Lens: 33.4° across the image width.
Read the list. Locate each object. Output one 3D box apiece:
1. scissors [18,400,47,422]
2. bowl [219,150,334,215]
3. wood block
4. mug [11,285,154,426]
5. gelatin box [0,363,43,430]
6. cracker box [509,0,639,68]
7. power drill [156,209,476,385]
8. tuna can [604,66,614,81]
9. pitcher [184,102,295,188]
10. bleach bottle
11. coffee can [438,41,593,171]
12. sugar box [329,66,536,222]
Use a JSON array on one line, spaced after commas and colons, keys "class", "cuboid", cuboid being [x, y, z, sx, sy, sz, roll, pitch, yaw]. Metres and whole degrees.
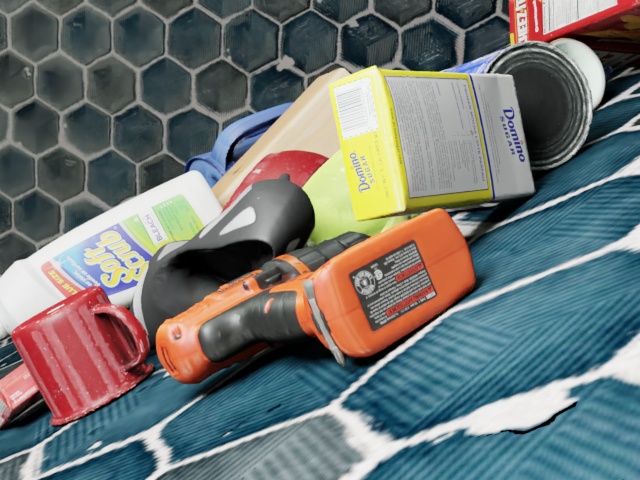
[{"class": "scissors", "cuboid": [-0.173, 0.100, 0.954, 0.096, 0.016, 0.201, -26, 6, 38]}, {"class": "bowl", "cuboid": [-0.050, -0.027, 0.978, 0.162, 0.055, 0.162, -53, -3, -5]}, {"class": "wood block", "cuboid": [-0.027, -0.080, 1.155, 0.206, 0.090, 0.091, -47, 14, -11]}, {"class": "mug", "cuboid": [-0.183, 0.086, 0.845, 0.117, 0.081, 0.093, -22, 9, 36]}, {"class": "gelatin box", "cuboid": [-0.251, 0.126, 0.926, 0.073, 0.030, 0.089, -37, -2, -31]}, {"class": "cracker box", "cuboid": [0.310, -0.225, 1.045, 0.164, 0.072, 0.214, 2, -4, -21]}, {"class": "power drill", "cuboid": [0.008, 0.031, 0.665, 0.184, 0.057, 0.188, -29, 6, -33]}, {"class": "tuna can", "cuboid": [0.287, -0.184, 1.206, 0.086, 0.034, 0.086, -27, 8, 4]}, {"class": "pitcher", "cuboid": [-0.033, -0.089, 1.290, 0.242, 0.145, 0.149, -28, 4, -28]}, {"class": "bleach bottle", "cuboid": [-0.206, 0.032, 1.023, 0.250, 0.102, 0.068, -30, 4, -15]}, {"class": "coffee can", "cuboid": [0.148, -0.104, 0.898, 0.102, 0.103, 0.140, -29, 8, -15]}, {"class": "sugar box", "cuboid": [0.082, -0.066, 0.729, 0.048, 0.093, 0.175, -12, -3, 37]}]
